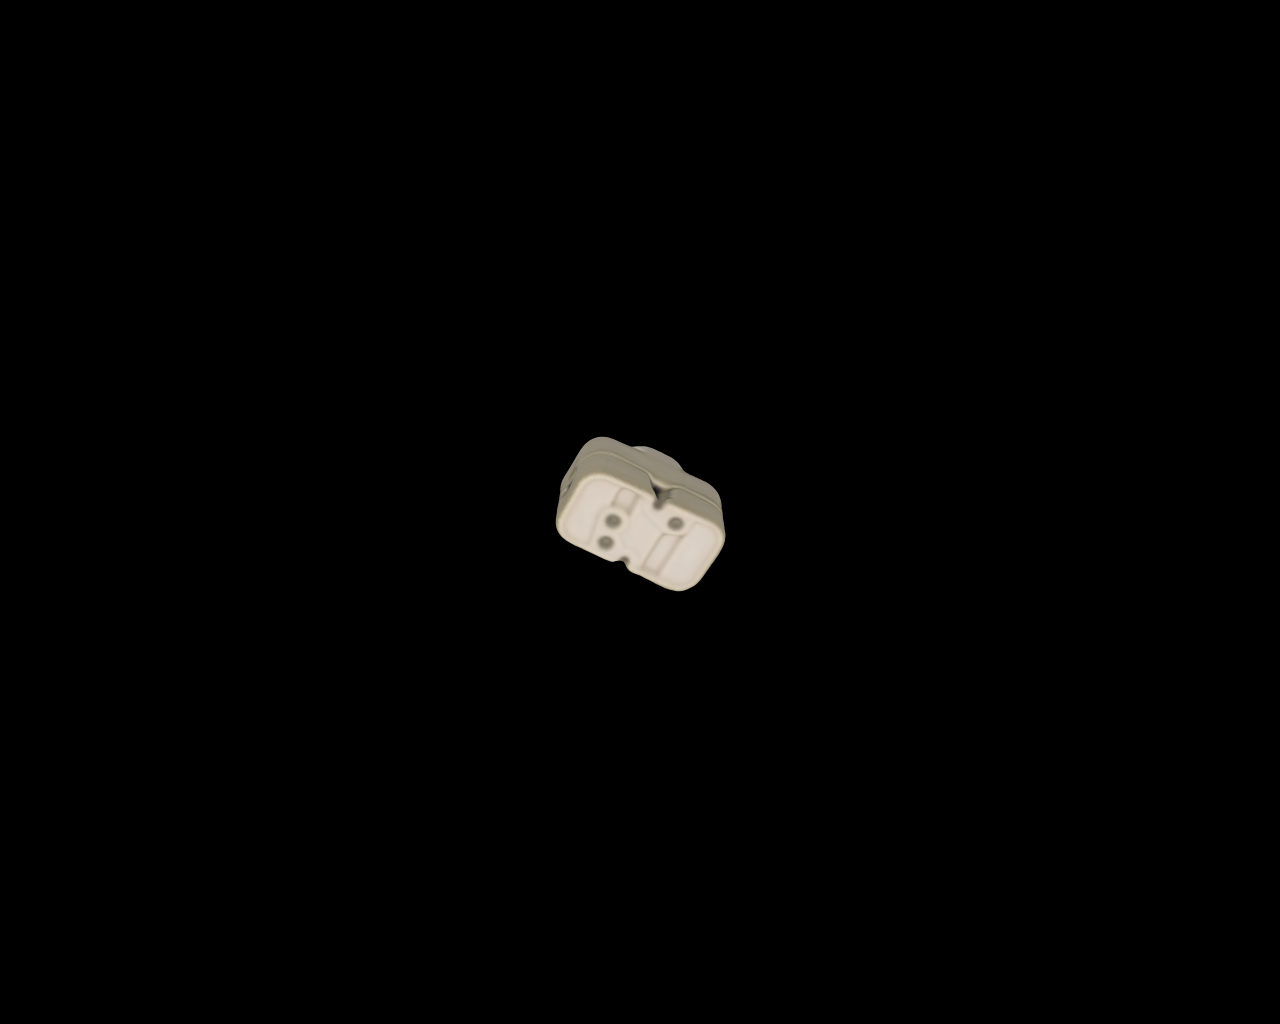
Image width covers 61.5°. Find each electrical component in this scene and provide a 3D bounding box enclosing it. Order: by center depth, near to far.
[{"bbox_3d":[0.001,-0.003,0.650,0.095,0.053,0.059,25,27,-14],"label":"electrical component"}]
